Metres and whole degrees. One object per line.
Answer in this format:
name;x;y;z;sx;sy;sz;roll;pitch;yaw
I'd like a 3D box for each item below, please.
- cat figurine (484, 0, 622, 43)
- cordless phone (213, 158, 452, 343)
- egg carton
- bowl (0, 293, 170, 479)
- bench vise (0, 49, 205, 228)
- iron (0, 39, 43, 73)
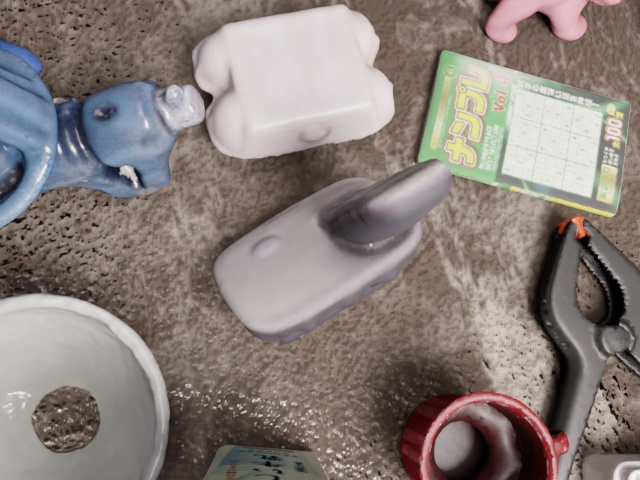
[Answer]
cat figurine;0.213;-0.224;0.474;0.128;0.117;0.067;-7;80;-8
cordless phone;0.003;0.001;0.371;0.148;0.185;0.094;-34;84;-12
egg carton;-0.020;-0.122;0.452;0.150;0.069;0.107;-15;81;-9
bowl;-0.180;0.122;0.382;0.167;0.074;0.167;1;79;-6
bench vise;-0.186;-0.084;0.348;0.207;0.219;0.121;-31;84;-11
iron;-0.336;-0.109;0.376;0.258;0.141;0.118;-32;84;-11
